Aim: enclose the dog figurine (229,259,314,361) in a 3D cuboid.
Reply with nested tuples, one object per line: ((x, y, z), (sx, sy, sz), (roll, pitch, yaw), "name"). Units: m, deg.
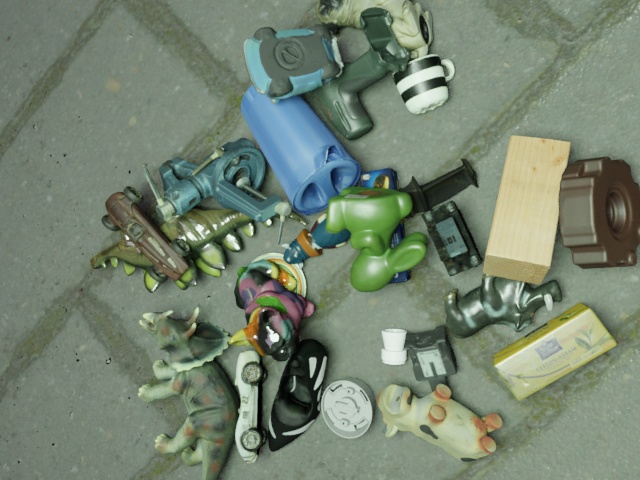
((-0.098, 0.117, 0.915), (0.108, 0.219, 0.191), (-41, 79, 8), "dog figurine")

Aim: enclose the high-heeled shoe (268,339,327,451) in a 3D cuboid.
((-0.051, 0.287, 0.956), (0.086, 0.145, 0.248), (25, 95, 17), "high-heeled shoe")

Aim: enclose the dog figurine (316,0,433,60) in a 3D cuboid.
((0.092, -0.383, 0.959), (0.191, 0.121, 0.172), (-10, 83, 31), "dog figurine")

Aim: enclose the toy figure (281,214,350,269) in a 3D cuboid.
((-0.002, -0.001, 0.992), (0.154, 0.057, 0.064), (-31, 75, 20), "toy figure")

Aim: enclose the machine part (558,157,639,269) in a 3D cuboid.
((0.423, -0.040, 0.802), (0.056, 0.179, 0.179), (-6, 87, 53), "machine part")

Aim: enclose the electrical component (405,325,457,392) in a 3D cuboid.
((0.197, 0.211, 0.924), (0.075, 0.048, 0.119), (-18, 112, 19), "electrical component")

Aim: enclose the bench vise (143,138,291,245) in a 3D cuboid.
((-0.159, -0.087, 0.928), (0.241, 0.223, 0.128), (30, 135, 28), "bench vise")

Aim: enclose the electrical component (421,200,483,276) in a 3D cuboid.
((0.218, -0.002, 0.881), (0.058, 0.134, 0.115), (-27, 83, 16), "electrical component")

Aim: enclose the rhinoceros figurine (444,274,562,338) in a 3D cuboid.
((0.296, 0.103, 0.886), (0.190, 0.073, 0.112), (-23, 81, 16), "rhinoceros figurine")

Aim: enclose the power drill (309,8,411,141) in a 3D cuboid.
((0.045, -0.305, 0.931), (0.207, 0.086, 0.232), (-31, 84, 46), "power drill")

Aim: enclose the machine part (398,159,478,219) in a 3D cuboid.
((0.202, -0.089, 0.925), (0.139, 0.084, 0.039), (-25, 43, 5), "machine part")

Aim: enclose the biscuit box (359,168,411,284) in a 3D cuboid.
((0.116, -0.023, 0.952), (0.063, 0.059, 0.202), (-9, 86, 17), "biscuit box")

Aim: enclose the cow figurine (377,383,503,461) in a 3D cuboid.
((0.187, 0.303, 0.905), (0.195, 0.085, 0.127), (27, 134, 3), "cow figurine")

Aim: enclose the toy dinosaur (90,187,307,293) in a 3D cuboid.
((-0.261, -0.009, 1.057), (0.472, 0.105, 0.198), (-20, 89, 16), "toy dinosaur")

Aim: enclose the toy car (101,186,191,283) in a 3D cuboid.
((-0.324, -0.008, 0.994), (0.089, 0.053, 0.202), (-44, 82, 12), "toy car")

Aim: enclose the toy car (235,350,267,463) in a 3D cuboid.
((-0.130, 0.307, 1.000), (0.056, 0.073, 0.201), (-1, 75, 2), "toy car")

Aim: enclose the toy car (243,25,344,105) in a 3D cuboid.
((-0.049, -0.289, 0.890), (0.162, 0.103, 0.109), (-18, 92, -16), "toy car")

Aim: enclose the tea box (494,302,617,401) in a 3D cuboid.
((0.365, 0.174, 0.850), (0.169, 0.098, 0.068), (-37, 79, 12), "tea box")

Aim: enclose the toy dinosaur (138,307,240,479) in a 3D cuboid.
((-0.224, 0.315, 1.032), (0.192, 0.131, 0.404), (-26, 88, 16), "toy dinosaur")

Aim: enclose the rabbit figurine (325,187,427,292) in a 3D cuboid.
((0.096, 0.003, 0.885), (0.159, 0.121, 0.170), (1, 107, 12), "rabbit figurine")
